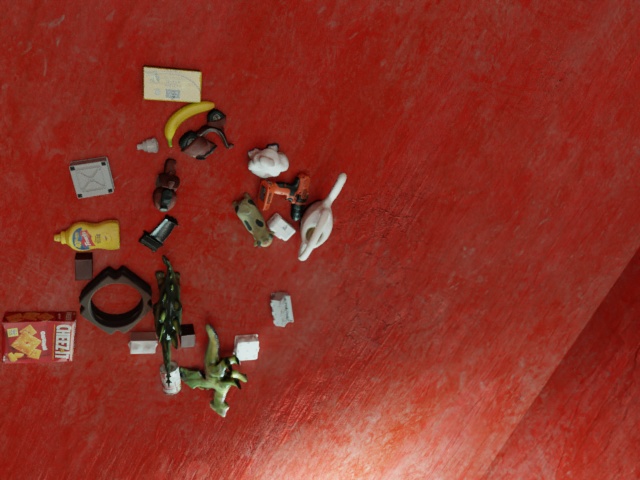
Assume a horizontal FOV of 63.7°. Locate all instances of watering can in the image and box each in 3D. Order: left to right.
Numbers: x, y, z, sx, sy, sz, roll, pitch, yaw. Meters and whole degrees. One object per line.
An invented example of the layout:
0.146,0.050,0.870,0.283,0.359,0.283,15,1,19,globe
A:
0.006,-0.091,1.815,0.104,0.227,0.345,25,102,-10,watering can

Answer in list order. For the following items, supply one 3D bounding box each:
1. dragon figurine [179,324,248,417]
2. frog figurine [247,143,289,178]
-0.426,0.501,1.952,0.242,0.124,0.405,-19,110,12,dragon figurine
-0.168,-0.253,1.711,0.137,0.162,0.120,2,114,-21,frog figurine
